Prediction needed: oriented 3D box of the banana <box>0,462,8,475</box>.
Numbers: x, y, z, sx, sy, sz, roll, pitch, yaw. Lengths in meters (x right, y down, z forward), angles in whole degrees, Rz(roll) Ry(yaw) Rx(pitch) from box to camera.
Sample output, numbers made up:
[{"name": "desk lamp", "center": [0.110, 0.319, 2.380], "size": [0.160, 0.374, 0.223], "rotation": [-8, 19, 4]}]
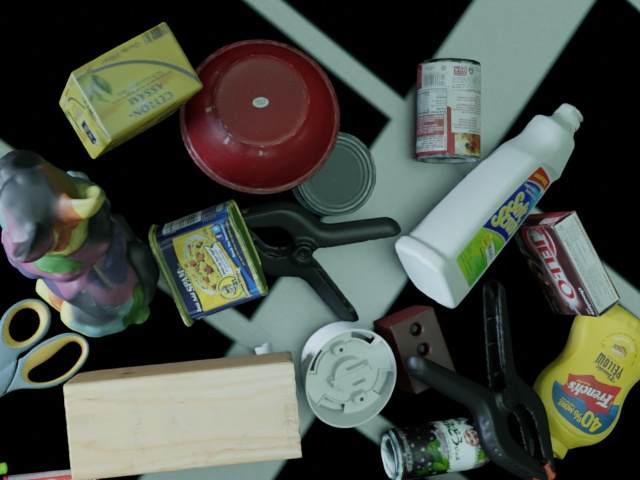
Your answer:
[{"name": "banana", "center": [-0.369, 0.151, 0.976], "size": [0.069, 0.037, 0.198], "rotation": [-37, 101, -31]}]

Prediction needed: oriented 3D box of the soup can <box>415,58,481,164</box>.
[{"name": "soup can", "center": [0.133, -0.133, 1.109], "size": [0.068, 0.069, 0.102], "rotation": [1, 89, -17]}]

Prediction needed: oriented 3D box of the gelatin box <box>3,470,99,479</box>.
[{"name": "gelatin box", "center": [-0.254, 0.257, 1.010], "size": [0.089, 0.030, 0.073], "rotation": [-2, 90, -17]}]

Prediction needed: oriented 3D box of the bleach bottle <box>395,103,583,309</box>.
[{"name": "bleach bottle", "center": [0.188, -0.050, 1.113], "size": [0.250, 0.068, 0.102], "rotation": [-48, 145, -13]}]

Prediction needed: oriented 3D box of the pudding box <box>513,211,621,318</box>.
[{"name": "pudding box", "center": [0.259, 0.025, 1.133], "size": [0.039, 0.090, 0.113], "rotation": [-33, 99, -15]}]

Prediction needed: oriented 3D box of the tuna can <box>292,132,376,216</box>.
[{"name": "tuna can", "center": [0.012, -0.067, 1.090], "size": [0.086, 0.034, 0.086], "rotation": [0, 89, -17]}]

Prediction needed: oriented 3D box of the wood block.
[{"name": "wood block", "center": [-0.124, 0.162, 0.994], "size": [0.206, 0.091, 0.090], "rotation": [-5, 91, -2]}]

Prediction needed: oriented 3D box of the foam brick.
[{"name": "foam brick", "center": [0.098, 0.112, 1.104], "size": [0.053, 0.051, 0.078], "rotation": [-22, 95, -16]}]

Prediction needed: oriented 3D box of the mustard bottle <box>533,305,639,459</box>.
[{"name": "mustard bottle", "center": [0.284, 0.163, 1.155], "size": [0.096, 0.058, 0.191], "rotation": [37, 80, -7]}]

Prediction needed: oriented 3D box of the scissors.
[{"name": "scissors", "center": [-0.311, 0.124, 0.984], "size": [0.201, 0.016, 0.096], "rotation": [-25, 89, -27]}]

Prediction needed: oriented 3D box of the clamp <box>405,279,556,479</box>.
[{"name": "clamp", "center": [0.174, 0.163, 1.087], "size": [0.164, 0.036, 0.210], "rotation": [-28, 96, -39]}]

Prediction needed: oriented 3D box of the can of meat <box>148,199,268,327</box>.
[{"name": "can of meat", "center": [-0.105, 0.020, 1.022], "size": [0.084, 0.057, 0.102], "rotation": [-20, 107, 5]}]

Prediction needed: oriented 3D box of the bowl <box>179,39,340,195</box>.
[{"name": "bowl", "center": [-0.058, -0.128, 1.039], "size": [0.162, 0.055, 0.162], "rotation": [1, 80, -4]}]

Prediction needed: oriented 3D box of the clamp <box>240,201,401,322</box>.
[{"name": "clamp", "center": [-0.007, 0.001, 1.066], "size": [0.171, 0.039, 0.120], "rotation": [28, 104, -16]}]
